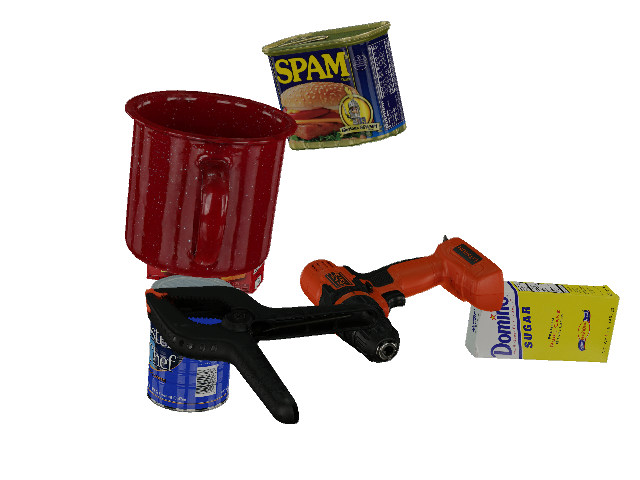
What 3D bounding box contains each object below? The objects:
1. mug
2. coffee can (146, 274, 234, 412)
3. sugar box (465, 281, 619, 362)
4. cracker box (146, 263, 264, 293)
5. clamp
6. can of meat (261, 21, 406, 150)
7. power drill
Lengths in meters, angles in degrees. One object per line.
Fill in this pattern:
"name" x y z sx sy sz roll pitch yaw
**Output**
"mug" -0.061 -0.026 0.576 0.093 0.081 0.117 4 22 -14
"coffee can" -0.158 0.124 1.306 0.103 0.140 0.103 5 18 -2
"sugar box" 0.275 0.101 1.328 0.176 0.093 0.048 2 18 -10
"cracker box" -0.162 -0.039 1.531 0.164 0.214 0.072 9 22 10
"clamp" -0.062 0.078 0.956 0.210 0.036 0.164 20 36 29
"can of meat" 0.012 -0.119 0.830 0.102 0.084 0.057 0 21 37
"power drill" 0.091 0.057 1.099 0.187 0.057 0.185 -10 27 -20
